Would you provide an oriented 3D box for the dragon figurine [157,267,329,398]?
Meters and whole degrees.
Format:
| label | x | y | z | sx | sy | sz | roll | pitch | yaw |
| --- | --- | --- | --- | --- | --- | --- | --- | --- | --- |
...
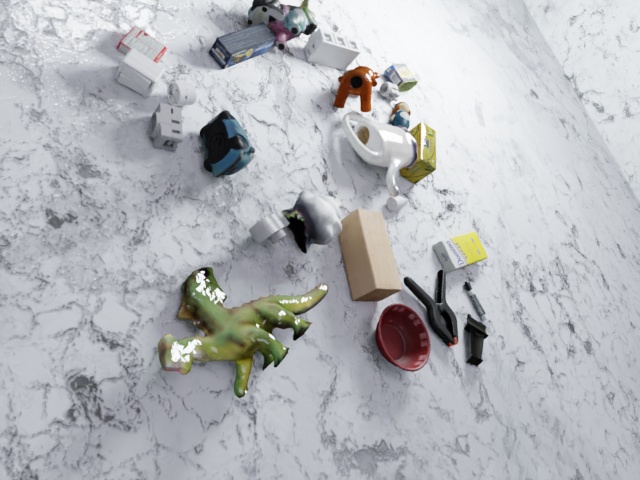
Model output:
| label | x | y | z | sx | sy | sz | roll | pitch | yaw |
| --- | --- | --- | --- | --- | --- | --- | --- | --- | --- |
| dragon figurine | -0.154 | 0.136 | 1.000 | 0.243 | 0.120 | 0.418 | 41 | 37 | 1 |

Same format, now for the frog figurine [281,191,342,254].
| label | x | y | z | sx | sy | sz | roll | pitch | yaw |
| --- | --- | --- | --- | --- | --- | --- | --- | --- | --- |
| frog figurine | 0.004 | -0.062 | 1.223 | 0.161 | 0.120 | 0.139 | -30 | 65 | -33 |

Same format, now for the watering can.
| label | x | y | z | sx | sy | sz | roll | pitch | yaw |
| --- | --- | --- | --- | --- | --- | --- | --- | --- | --- |
| watering can | 0.191 | -0.244 | 1.467 | 0.225 | 0.102 | 0.354 | -1 | 50 | -37 |
